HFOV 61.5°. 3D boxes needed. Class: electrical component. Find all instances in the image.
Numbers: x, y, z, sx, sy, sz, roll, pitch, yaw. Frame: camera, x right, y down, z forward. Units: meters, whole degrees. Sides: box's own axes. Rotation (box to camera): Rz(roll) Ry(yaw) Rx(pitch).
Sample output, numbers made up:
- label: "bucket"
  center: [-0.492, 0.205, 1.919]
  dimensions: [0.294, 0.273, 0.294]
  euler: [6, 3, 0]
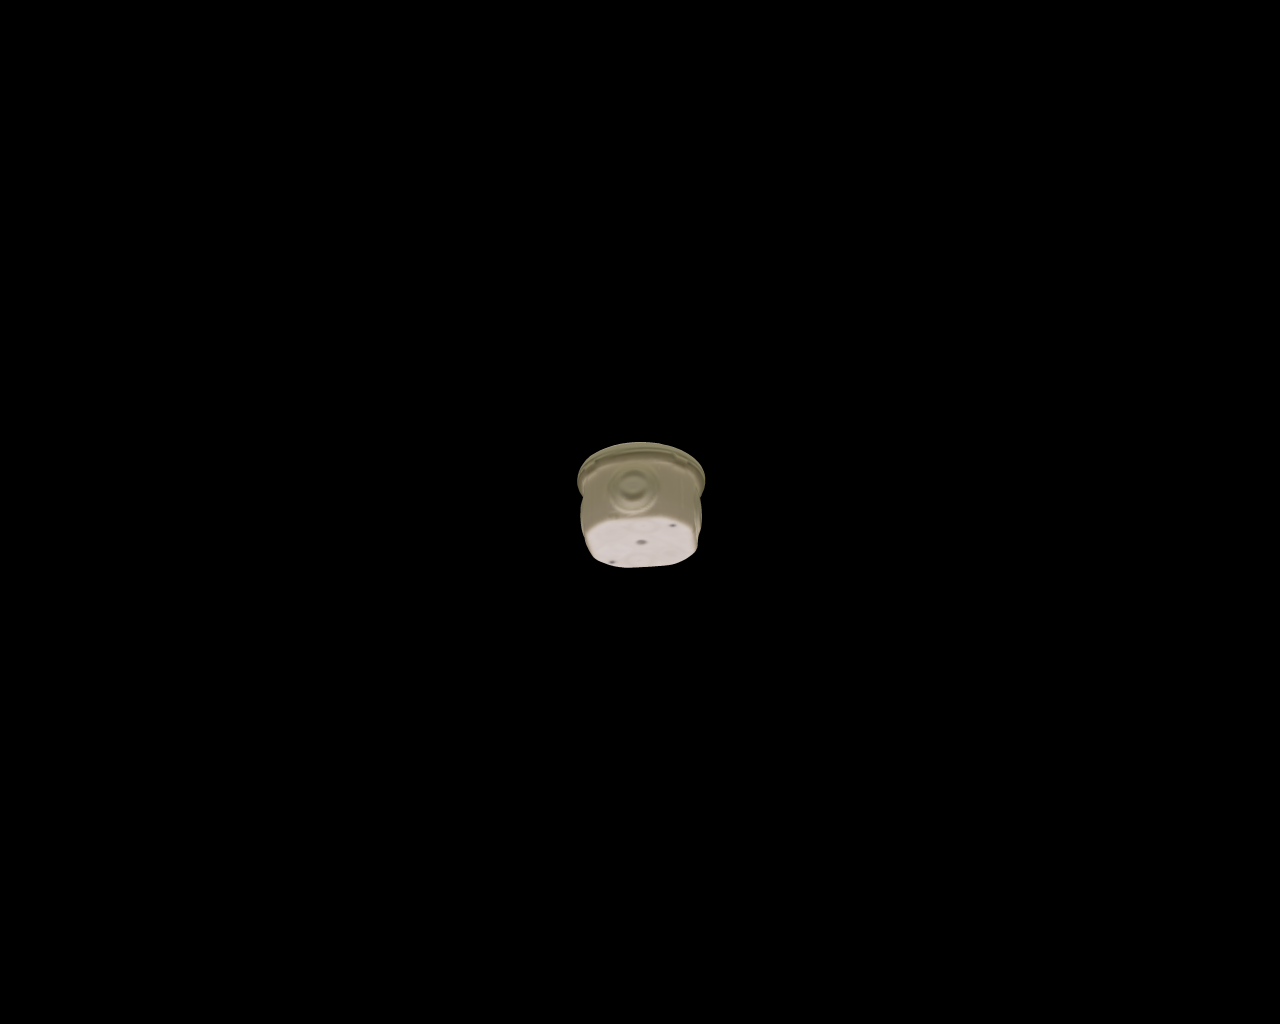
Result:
- label: "electrical component"
  center: [0.001, -0.003, 0.650]
  dimensions: [0.080, 0.051, 0.080]
  euler: [0, -29, 0]
